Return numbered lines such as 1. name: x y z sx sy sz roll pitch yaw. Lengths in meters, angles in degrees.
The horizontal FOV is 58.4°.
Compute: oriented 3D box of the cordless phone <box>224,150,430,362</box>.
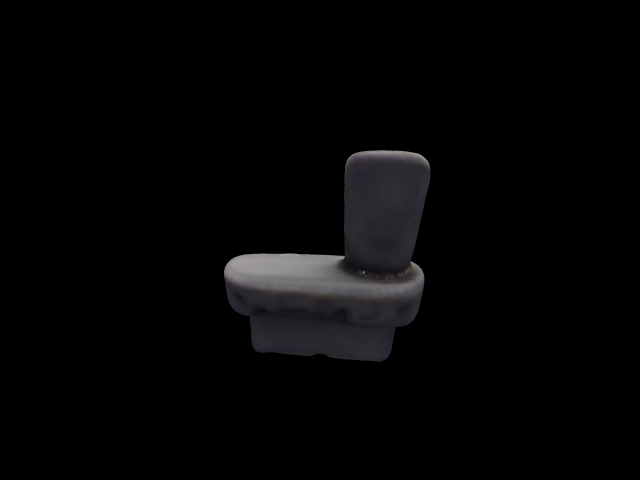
1. cordless phone: 0.004 0.001 0.400 0.147 0.185 0.094 0 50 0
